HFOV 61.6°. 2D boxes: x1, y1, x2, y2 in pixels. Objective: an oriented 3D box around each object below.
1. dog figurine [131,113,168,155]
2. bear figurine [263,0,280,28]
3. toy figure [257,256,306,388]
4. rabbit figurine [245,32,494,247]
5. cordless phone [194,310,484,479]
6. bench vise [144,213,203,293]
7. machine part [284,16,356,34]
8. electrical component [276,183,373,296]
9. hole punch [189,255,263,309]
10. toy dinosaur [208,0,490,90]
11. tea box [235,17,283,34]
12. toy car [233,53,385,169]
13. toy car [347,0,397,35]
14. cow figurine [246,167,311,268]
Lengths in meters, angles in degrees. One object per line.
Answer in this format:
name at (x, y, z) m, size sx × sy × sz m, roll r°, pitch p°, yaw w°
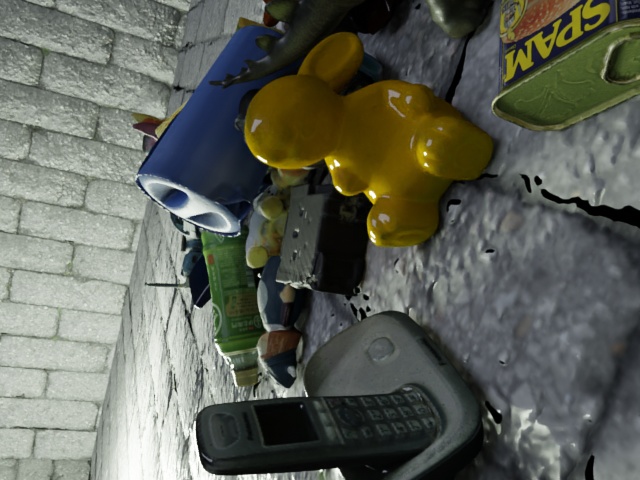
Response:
dog figurine at (-0.221, -0.211, 0.965) m, size 0.109 × 0.219 × 0.191 m, roll 56°, pitch 132°, yaw 54°
bear figurine at (-0.030, -0.298, 0.568) m, size 0.120 × 0.132 × 0.196 m, roll -59°, pitch 37°, yaw 5°
toy figure at (-0.047, 0.098, 0.646) m, size 0.064 × 0.058 × 0.154 m, roll 47°, pitch -135°, yaw -71°
rabbit figurine at (0.024, -0.091, 0.423) m, size 0.121 × 0.173 × 0.162 m, roll 123°, pitch 144°, yaw -48°
cordless phone at (0.001, 0.111, 0.371) m, size 0.147 × 0.184 × 0.088 m, roll -125°, pitch 46°, yaw -58°
bench vise at (-0.228, -0.027, 0.997) m, size 0.240 × 0.129 × 0.224 m, roll 102°, pitch -176°, yaw -54°
machine part at (0.005, -0.312, 0.705) m, size 0.179 × 0.056 × 0.179 m, roll -42°, pitch 42°, yaw 53°
electrical component at (-0.001, -0.002, 0.582) m, size 0.134 × 0.058 × 0.115 m, roll -1°, pitch 77°, yaw 65°
hole punch at (-0.151, 0.051, 0.859) m, size 0.115 × 0.092 × 0.142 m, roll -68°, pitch 23°, yaw 16°
toy dinosaur at (0.052, -0.244, 0.397) m, size 0.471 × 0.198 × 0.105 m, roll -44°, pitch 38°, yaw 50°
tea box at (-0.078, -0.272, 0.821) m, size 0.068 × 0.098 × 0.170 m, roll -63°, pitch 30°, yaw 30°
toy car at (-0.003, -0.128, 0.575) m, size 0.109 × 0.162 × 0.102 m, roll 51°, pitch 171°, yaw 51°
toy car at (0.060, -0.317, 0.576) m, size 0.089 × 0.053 × 0.202 m, roll -29°, pitch 66°, yaw 58°
cow figurine at (-0.053, -0.045, 0.708) m, size 0.098 × 0.068 × 0.167 m, roll -132°, pitch 58°, yaw -68°
